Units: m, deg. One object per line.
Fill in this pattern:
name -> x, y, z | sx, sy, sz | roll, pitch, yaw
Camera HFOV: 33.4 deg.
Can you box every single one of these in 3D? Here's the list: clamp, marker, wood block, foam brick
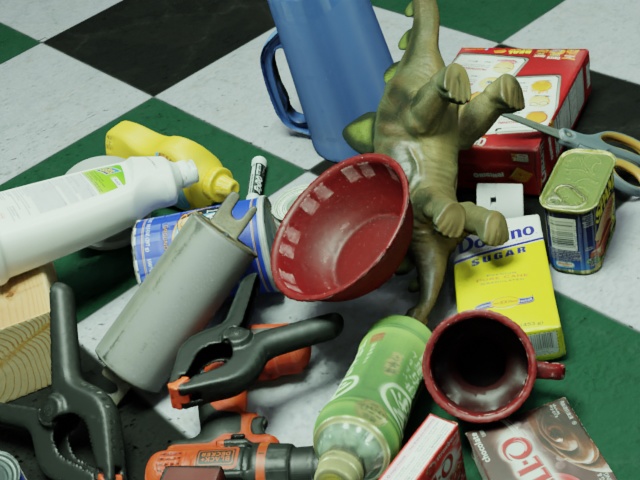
clamp -> -0.062, 0.097, 0.960 | 0.120, 0.039, 0.171 | 12, 42, 32
marker -> -0.078, -0.060, 1.282 | 0.020, 0.020, 0.121 | -8, 37, 9
clamp -> -0.250, 0.164, 0.995 | 0.165, 0.036, 0.210 | -45, 60, 12
wood block -> -0.328, 0.066, 1.147 | 0.090, 0.090, 0.206 | -21, 36, -9
foam brick -> -0.099, 0.227, 0.865 | 0.053, 0.078, 0.051 | -4, 39, 18

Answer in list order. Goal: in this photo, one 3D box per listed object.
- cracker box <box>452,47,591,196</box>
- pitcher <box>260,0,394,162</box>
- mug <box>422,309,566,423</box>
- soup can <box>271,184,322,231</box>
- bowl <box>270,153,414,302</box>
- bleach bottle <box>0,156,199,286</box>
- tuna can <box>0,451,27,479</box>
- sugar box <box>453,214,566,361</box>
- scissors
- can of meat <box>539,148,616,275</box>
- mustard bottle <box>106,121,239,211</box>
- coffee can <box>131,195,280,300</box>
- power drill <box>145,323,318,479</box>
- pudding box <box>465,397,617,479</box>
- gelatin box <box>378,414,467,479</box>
cracker box -> 0.209, -0.144, 1.247 | 0.164, 0.072, 0.213 | 7, 43, 28
pitcher -> 0.010, -0.220, 1.273 | 0.149, 0.243, 0.145 | -30, 40, -8
mug -> 0.149, 0.107, 0.908 | 0.117, 0.093, 0.081 | 1, -5, 11
soup can -> -0.007, 0.001, 1.106 | 0.068, 0.102, 0.068 | -10, 37, 7
bowl -> 0.031, 0.000, 0.995 | 0.162, 0.055, 0.162 | -29, 41, 28
bleach bottle -> -0.245, -0.035, 1.140 | 0.250, 0.068, 0.103 | -20, 41, -24
tuna can -> -0.307, 0.234, 0.965 | 0.086, 0.034, 0.086 | -10, 37, 7
sugar box -> 0.177, 0.046, 1.030 | 0.093, 0.048, 0.176 | -9, 38, 9
scissors -> 0.272, -0.093, 1.127 | 0.201, 0.016, 0.096 | 7, 48, -21
can of meat -> 0.260, -0.028, 1.064 | 0.058, 0.084, 0.102 | 7, 42, 27
mustard bottle -> -0.171, -0.081, 1.277 | 0.192, 0.096, 0.058 | 18, 46, 37
coffee can -> -0.115, 0.016, 1.125 | 0.140, 0.103, 0.103 | -11, 37, 7
power drill -> -0.053, 0.156, 0.958 | 0.184, 0.057, 0.187 | -4, 37, 9
pudding box -> 0.178, 0.188, 0.848 | 0.090, 0.039, 0.113 | -19, 36, -4
gelatin box -> 0.081, 0.195, 0.845 | 0.030, 0.073, 0.089 | 16, 46, 34
